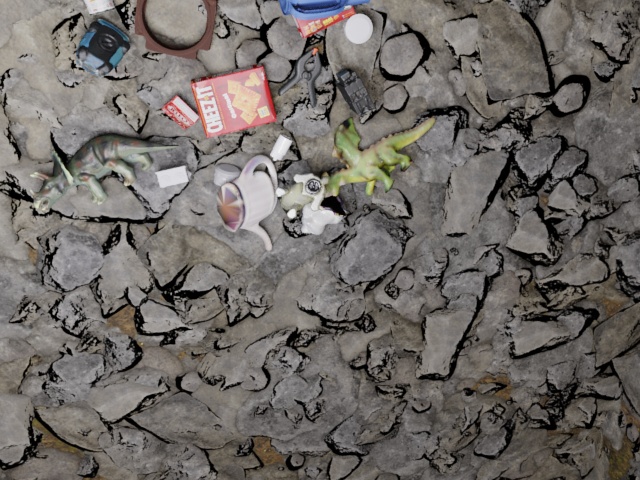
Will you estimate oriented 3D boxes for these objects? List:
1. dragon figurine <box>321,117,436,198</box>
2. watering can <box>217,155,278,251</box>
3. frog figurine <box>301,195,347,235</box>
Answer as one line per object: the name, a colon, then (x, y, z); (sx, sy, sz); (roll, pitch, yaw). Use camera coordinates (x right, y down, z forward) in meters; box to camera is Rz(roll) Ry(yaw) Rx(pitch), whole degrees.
dragon figurine: (0.155, -0.285, 1.620); (0.241, 0.123, 0.410); (36, 92, -15)
watering can: (-0.209, -0.087, 1.583); (0.227, 0.105, 0.341); (-28, 130, -46)
frog figurine: (0.005, -0.085, 1.683); (0.137, 0.125, 0.156); (6, 149, -24)
